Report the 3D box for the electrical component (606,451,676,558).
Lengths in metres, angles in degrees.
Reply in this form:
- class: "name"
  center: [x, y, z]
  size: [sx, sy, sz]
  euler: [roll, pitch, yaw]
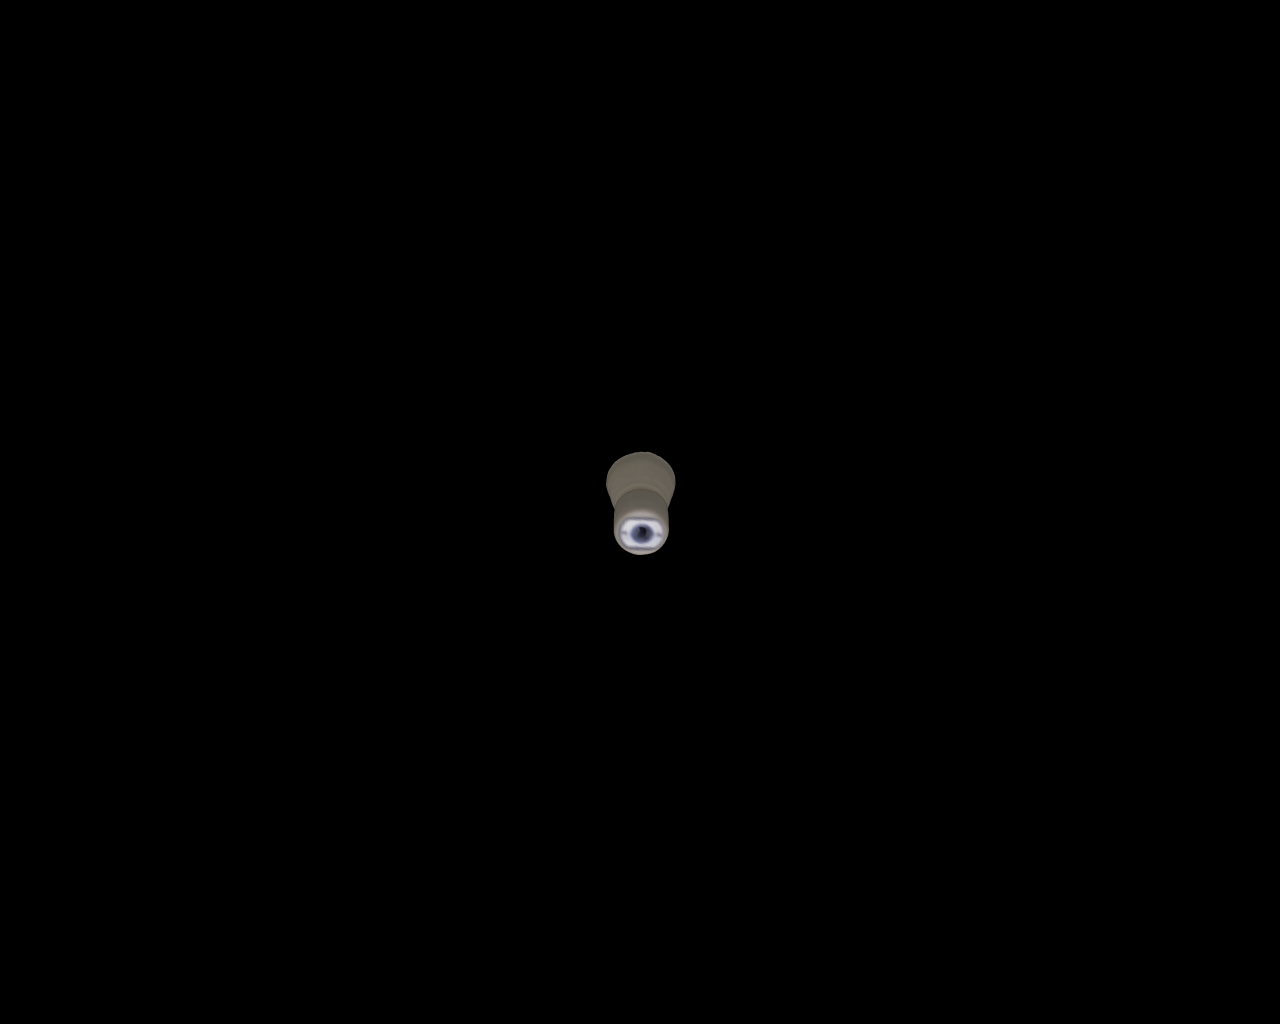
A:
- class: "electrical component"
  center: [0.001, -0.003, 0.650]
  size: [0.044, 0.044, 0.065]
  euler: [0, 32, 0]
